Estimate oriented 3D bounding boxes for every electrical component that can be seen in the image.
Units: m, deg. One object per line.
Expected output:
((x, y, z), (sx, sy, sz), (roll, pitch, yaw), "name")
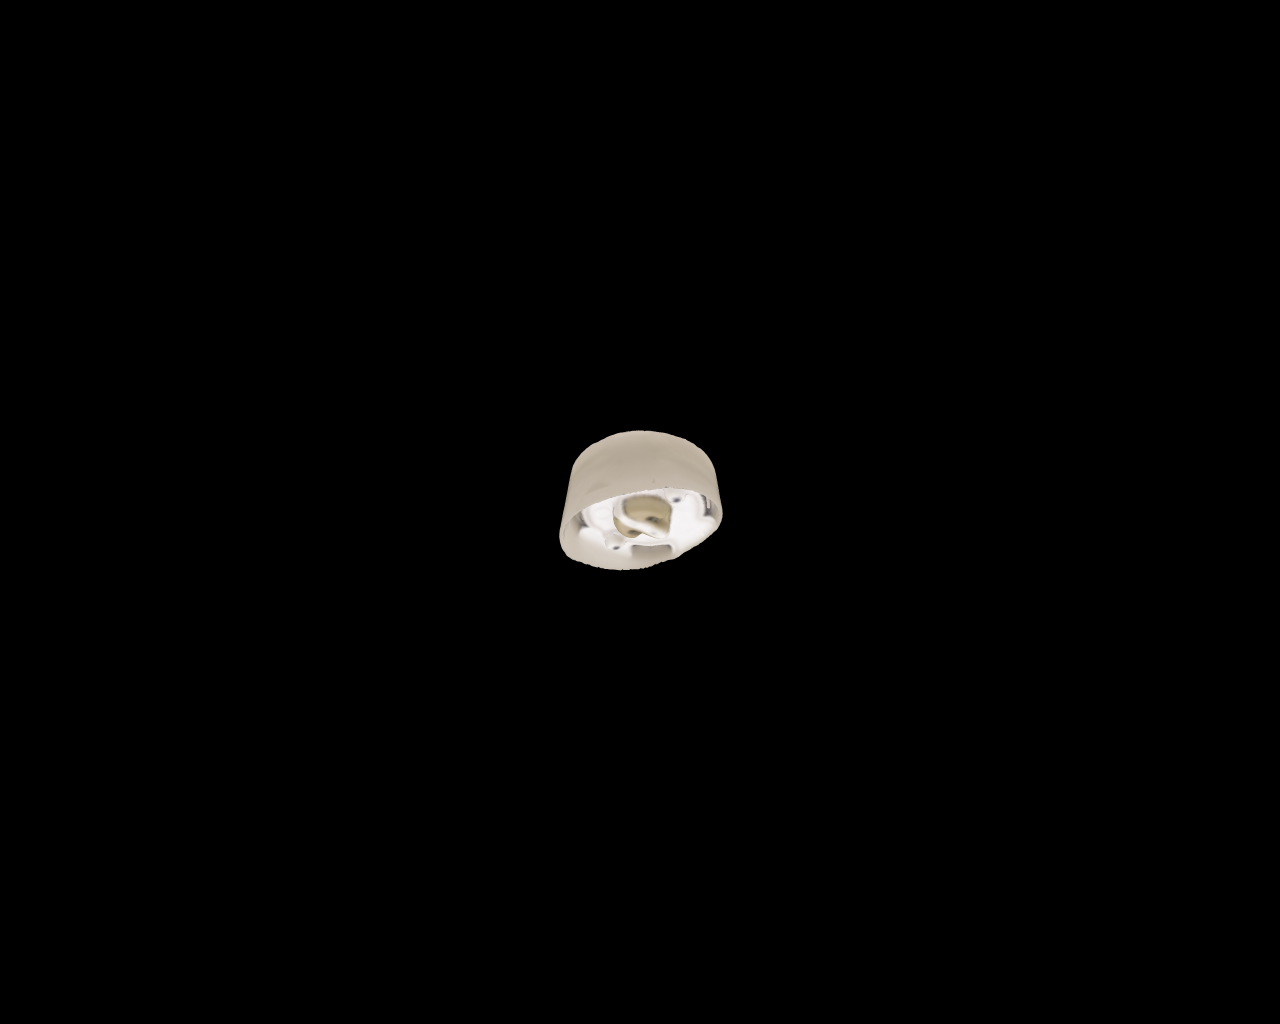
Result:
((0.001, -0.003, 0.650), (0.099, 0.064, 0.099), (0, -37, 0), "electrical component")
